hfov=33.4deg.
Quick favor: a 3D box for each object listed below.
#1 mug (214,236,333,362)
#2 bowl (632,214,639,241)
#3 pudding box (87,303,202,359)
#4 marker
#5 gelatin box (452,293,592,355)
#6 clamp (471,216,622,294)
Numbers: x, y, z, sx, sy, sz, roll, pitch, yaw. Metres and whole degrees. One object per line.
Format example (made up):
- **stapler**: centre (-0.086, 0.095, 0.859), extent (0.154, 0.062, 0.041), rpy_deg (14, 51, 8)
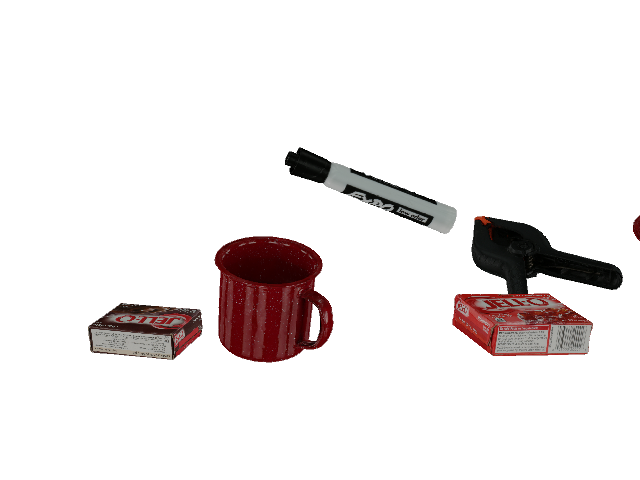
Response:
- **mug**: centre (-0.038, 0.056, 0.928), extent (0.117, 0.081, 0.093), rpy_deg (21, 30, 29)
- **bowl**: centre (0.417, 0.015, 1.149), extent (0.162, 0.055, 0.162), rpy_deg (-1, 25, 0)
- **pudding box**: centre (-0.212, 0.110, 1.301), extent (0.114, 0.039, 0.090), rpy_deg (1, 15, 16)
- **marker**: centre (0.033, -0.033, 0.707), extent (0.121, 0.020, 0.020), rpy_deg (21, -5, -14)
- **gelatin box**: centre (0.161, 0.066, 0.859), extent (0.089, 0.030, 0.073), rpy_deg (1, 15, -17)
- **clamp**: centre (0.215, 0.020, 1.066), extent (0.120, 0.039, 0.171), rpy_deg (-8, 33, -15)
